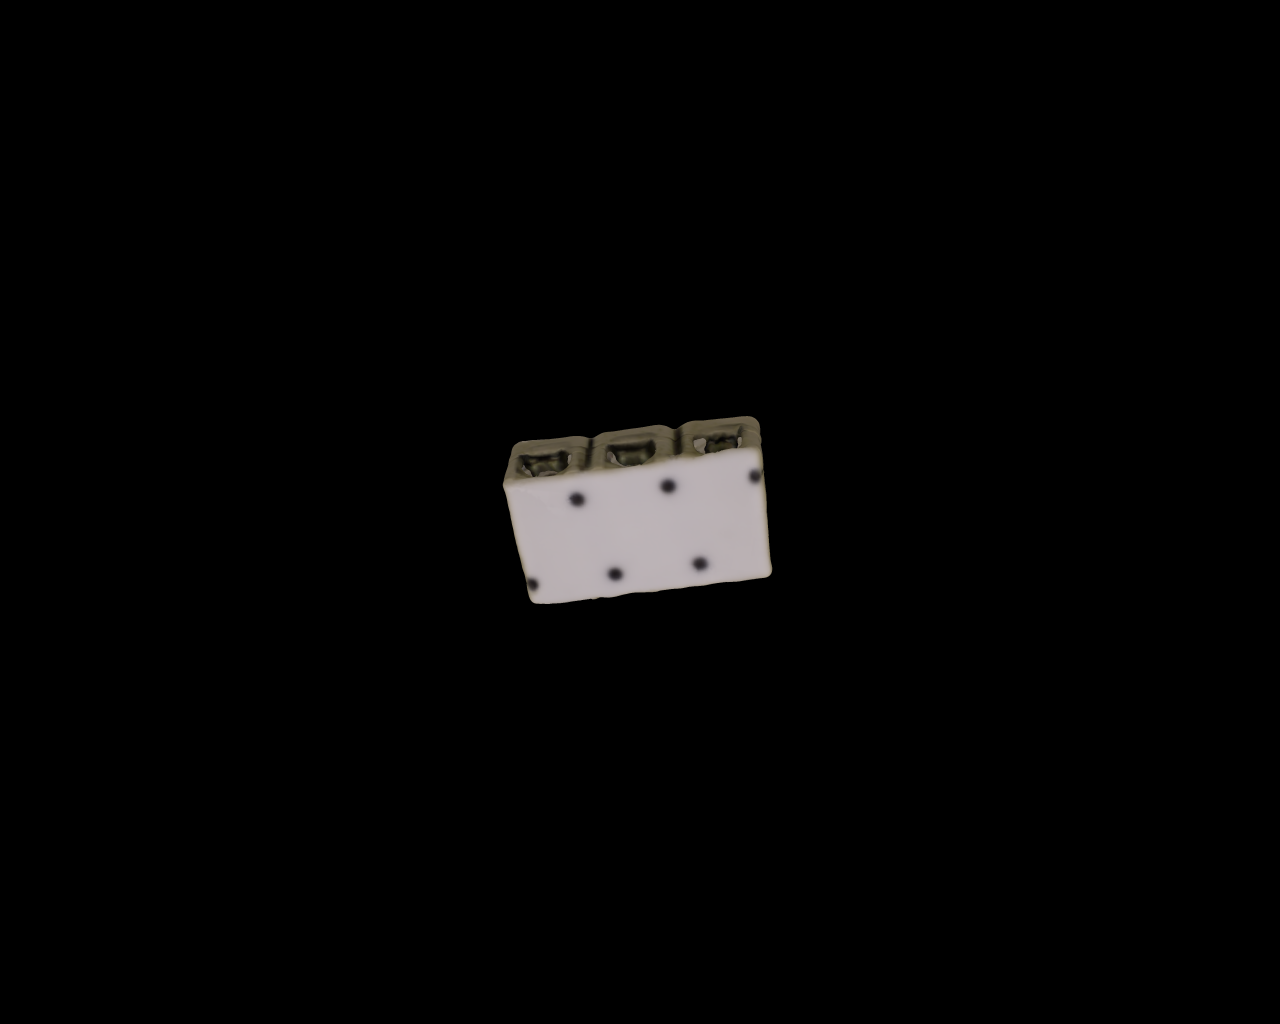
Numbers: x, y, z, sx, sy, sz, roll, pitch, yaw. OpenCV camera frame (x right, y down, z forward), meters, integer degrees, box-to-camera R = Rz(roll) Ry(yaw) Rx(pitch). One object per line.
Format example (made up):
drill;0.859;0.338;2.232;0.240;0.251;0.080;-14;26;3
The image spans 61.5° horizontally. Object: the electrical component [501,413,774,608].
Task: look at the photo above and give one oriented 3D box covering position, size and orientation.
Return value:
electrical component;0.001;-0.003;0.650;0.150;0.089;0.062;-6;27;3
